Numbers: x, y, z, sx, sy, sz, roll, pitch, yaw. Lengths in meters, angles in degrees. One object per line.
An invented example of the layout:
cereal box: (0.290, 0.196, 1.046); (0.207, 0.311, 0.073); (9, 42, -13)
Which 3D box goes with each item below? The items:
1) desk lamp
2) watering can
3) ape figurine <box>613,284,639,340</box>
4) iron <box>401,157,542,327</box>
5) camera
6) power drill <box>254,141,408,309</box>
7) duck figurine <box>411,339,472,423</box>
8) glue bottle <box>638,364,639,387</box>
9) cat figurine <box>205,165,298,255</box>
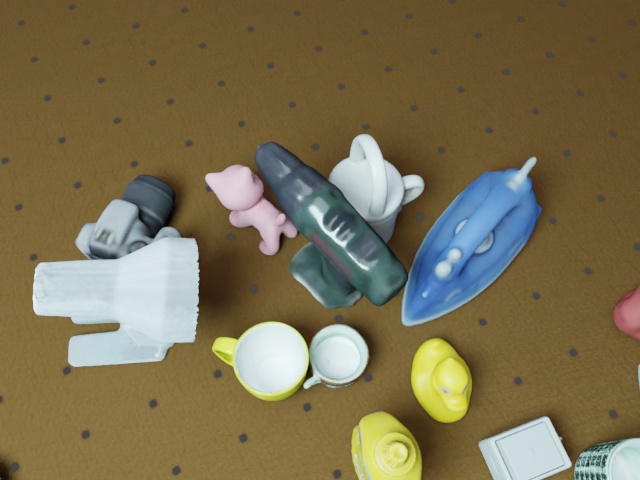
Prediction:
desk lamp: (-0.227, 0.079, 0.676); (0.203, 0.213, 0.118); (-5, 66, -3)
watering can: (0.052, -0.059, 0.753); (0.173, 0.194, 0.100); (-33, 70, -14)
ape figurine: (0.436, 0.090, 0.750); (0.076, 0.092, 0.078); (4, 66, 1)
iron: (0.200, 0.001, 0.758); (0.118, 0.141, 0.259); (38, 71, 15)
camera: (-0.239, -0.019, 0.781); (0.143, 0.101, 0.137); (18, 67, 7)
power drill: (0.007, 0.003, 0.717); (0.229, 0.208, 0.076); (42, 72, 16)
duck figurine: (0.157, 0.170, 0.713); (0.077, 0.086, 0.104); (-9, 66, -5)
glue bottle: (0.436, 0.164, 0.673); (0.037, 0.173, 0.078); (5, 66, 2)
cat figurine: (-0.093, -0.053, 0.789); (0.127, 0.118, 0.067); (38, 71, 15)
